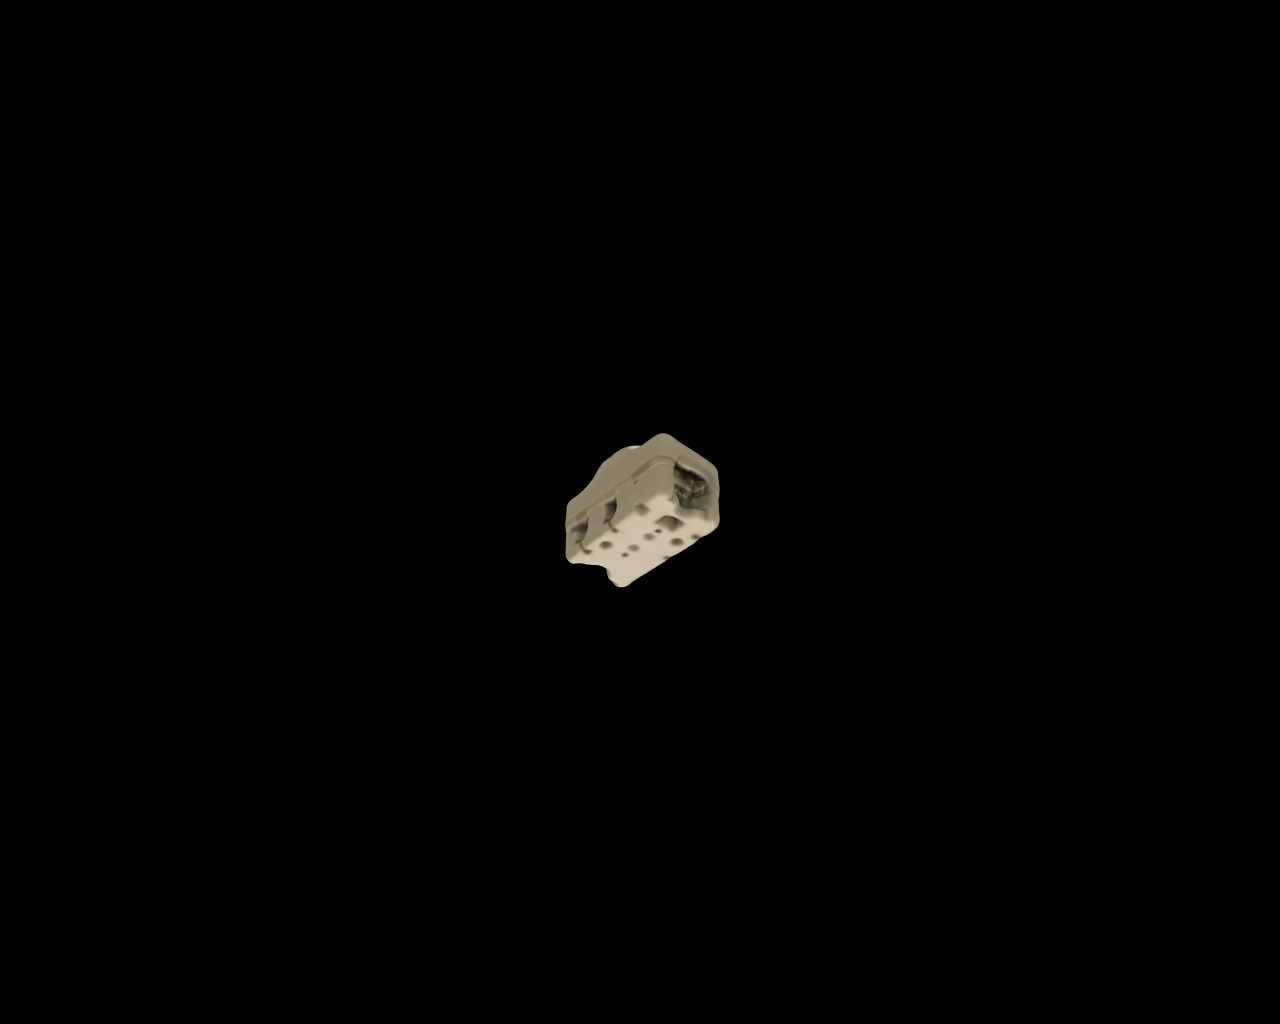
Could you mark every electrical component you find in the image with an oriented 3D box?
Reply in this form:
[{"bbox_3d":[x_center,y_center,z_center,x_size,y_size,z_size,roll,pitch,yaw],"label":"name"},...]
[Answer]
[{"bbox_3d":[0.001,-0.003,0.650,0.050,0.056,0.089,30,-49,-31],"label":"electrical component"}]
